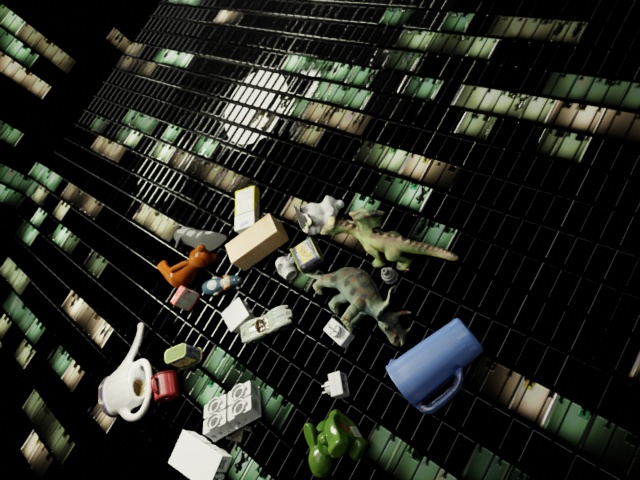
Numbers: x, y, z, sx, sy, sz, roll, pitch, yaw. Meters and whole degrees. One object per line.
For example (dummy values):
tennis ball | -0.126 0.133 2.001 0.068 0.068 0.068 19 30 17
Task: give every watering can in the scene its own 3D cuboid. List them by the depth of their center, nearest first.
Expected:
watering can | -0.700 0.495 1.878 0.223 0.102 0.355 -29 55 16

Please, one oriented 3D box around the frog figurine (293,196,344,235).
frog figurine | 0.005 -0.090 1.790 0.160 0.121 0.138 -19 23 -24

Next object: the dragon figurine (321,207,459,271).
dragon figurine | 0.189 -0.016 1.540 0.410 0.239 0.124 2 63 34
